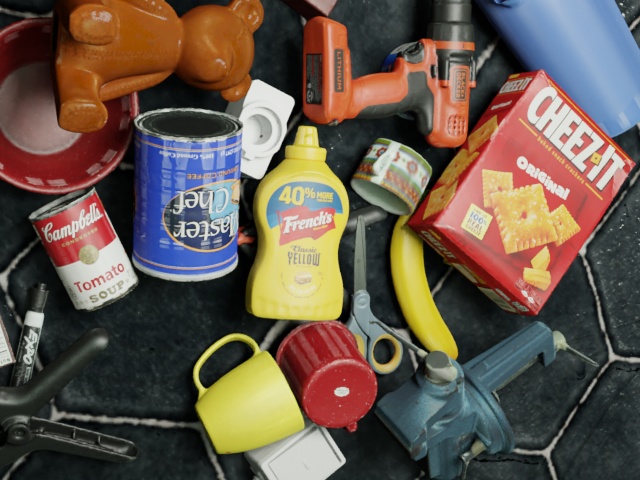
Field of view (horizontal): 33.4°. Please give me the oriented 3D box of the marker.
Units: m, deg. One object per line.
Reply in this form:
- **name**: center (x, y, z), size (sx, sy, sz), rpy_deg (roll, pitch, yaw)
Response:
- **marker**: center (-0.280, 0.100, 1.025), size (0.020, 0.020, 0.121), rpy_deg (12, 90, -24)

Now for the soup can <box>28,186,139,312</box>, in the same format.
- **soup can**: center (-0.224, 0.009, 1.015), size (0.068, 0.069, 0.102), rpy_deg (-29, 106, -19)

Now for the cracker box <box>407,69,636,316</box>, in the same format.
- **cracker box**: center (0.220, -0.050, 1.151), size (0.164, 0.072, 0.213), rpy_deg (40, 77, -19)

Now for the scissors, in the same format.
- **scissors**: center (0.059, 0.071, 1.142), size (0.096, 0.016, 0.202), rpy_deg (5, 110, -25)

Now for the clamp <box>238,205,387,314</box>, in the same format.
- **clamp**: center (-0.007, 0.001, 1.124), size (0.171, 0.039, 0.120), rpy_deg (20, 87, -28)

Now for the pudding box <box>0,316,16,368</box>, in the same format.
- **pudding box**: center (-0.342, 0.076, 0.986), size (0.089, 0.039, 0.113), rpy_deg (-19, 104, -21)

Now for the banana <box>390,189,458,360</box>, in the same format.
- **banana**: center (0.112, 0.047, 1.181), size (0.069, 0.037, 0.198), rpy_deg (-12, 100, -21)

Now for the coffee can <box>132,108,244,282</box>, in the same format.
- **coffee can**: center (-0.126, -0.044, 1.013), size (0.102, 0.103, 0.140), rpy_deg (-5, 114, -23)

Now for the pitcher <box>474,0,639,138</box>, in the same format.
- **pitcher**: center (0.276, -0.237, 1.186), size (0.149, 0.145, 0.242), rpy_deg (-40, 113, -3)

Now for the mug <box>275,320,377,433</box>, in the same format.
- **mug**: center (0.012, 0.150, 1.100), size (0.093, 0.081, 0.117), rpy_deg (-22, 116, -9)

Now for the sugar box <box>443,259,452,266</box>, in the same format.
- **sugar box**: center (0.214, -0.040, 1.213), size (0.093, 0.048, 0.176), rpy_deg (21, 88, -24)

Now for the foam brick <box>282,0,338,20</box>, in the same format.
- **foam brick**: center (-0.003, -0.273, 1.093), size (0.051, 0.053, 0.078), rpy_deg (32, 83, -23)

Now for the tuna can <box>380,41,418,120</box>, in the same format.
- **tuna can**: center (0.108, -0.173, 1.160), size (0.086, 0.034, 0.086), rpy_deg (-2, 96, -23)

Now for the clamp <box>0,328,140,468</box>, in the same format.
- **clamp**: center (-0.276, 0.176, 1.007), size (0.210, 0.036, 0.164), rpy_deg (-18, 125, -5)

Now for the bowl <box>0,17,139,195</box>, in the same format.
- **bowl**: center (-0.254, -0.124, 0.995), size (0.161, 0.055, 0.162), rpy_deg (-2, 95, -24)

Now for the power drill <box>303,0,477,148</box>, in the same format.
- **power drill**: center (0.076, -0.186, 1.089), size (0.187, 0.057, 0.184), rpy_deg (-3, 97, -26)

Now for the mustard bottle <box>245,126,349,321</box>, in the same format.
- **mustard bottle**: center (-0.020, -0.017, 1.065), size (0.096, 0.058, 0.191), rpy_deg (4, 93, -16)
